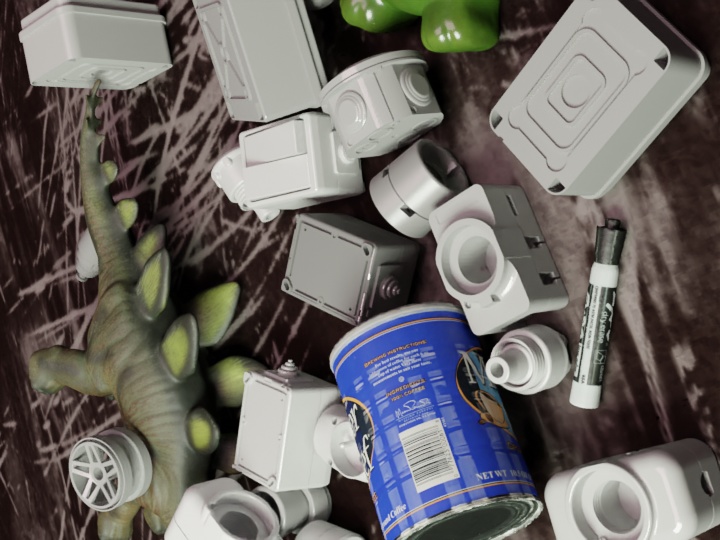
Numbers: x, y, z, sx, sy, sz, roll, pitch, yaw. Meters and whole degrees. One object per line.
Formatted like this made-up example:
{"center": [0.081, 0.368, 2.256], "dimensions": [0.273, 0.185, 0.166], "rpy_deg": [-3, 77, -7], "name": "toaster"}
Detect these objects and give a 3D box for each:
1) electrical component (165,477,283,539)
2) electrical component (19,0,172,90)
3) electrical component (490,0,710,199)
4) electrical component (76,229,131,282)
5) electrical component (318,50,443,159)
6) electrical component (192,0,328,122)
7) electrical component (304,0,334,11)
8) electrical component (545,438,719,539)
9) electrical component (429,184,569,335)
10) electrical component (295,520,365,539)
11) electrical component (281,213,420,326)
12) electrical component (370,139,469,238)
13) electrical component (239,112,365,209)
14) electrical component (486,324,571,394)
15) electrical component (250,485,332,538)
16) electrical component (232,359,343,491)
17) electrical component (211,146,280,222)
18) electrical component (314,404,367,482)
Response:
{"center": [-0.098, 0.206, 0.815], "dimensions": [0.095, 0.054, 0.059], "rpy_deg": [45, 121, 31], "name": "electrical component"}
{"center": [-0.233, -0.200, 0.953], "dimensions": [0.078, 0.113, 0.057], "rpy_deg": [-16, 85, 41], "name": "electrical component"}
{"center": [0.145, -0.106, 0.653], "dimensions": [0.078, 0.057, 0.113], "rpy_deg": [54, 124, 26], "name": "electrical component"}
{"center": [-0.250, -0.018, 1.026], "dimensions": [0.078, 0.040, 0.040], "rpy_deg": [-50, 61, 32], "name": "electrical component"}
{"center": [0.015, -0.116, 0.756], "dimensions": [0.080, 0.080, 0.051], "rpy_deg": [-30, 78, 39], "name": "electrical component"}
{"center": [-0.077, -0.169, 0.806], "dimensions": [0.109, 0.056, 0.108], "rpy_deg": [23, 132, 68], "name": "electrical component"}
{"center": [-0.022, -0.240, 0.795], "dimensions": [0.043, 0.077, 0.079], "rpy_deg": [40, 79, 1], "name": "electrical component"}
{"center": [0.163, 0.139, 0.649], "dimensions": [0.095, 0.059, 0.053], "rpy_deg": [-24, 76, 40], "name": "electrical component"}
{"center": [0.089, -0.007, 0.711], "dimensions": [0.050, 0.056, 0.089], "rpy_deg": [-32, 71, 38], "name": "electrical component"}
{"center": [-0.039, 0.263, 0.843], "dimensions": [0.074, 0.052, 0.138], "rpy_deg": [10, 99, 41], "name": "electrical component"}
{"center": [0.000, 0.000, 0.787], "dimensions": [0.096, 0.061, 0.061], "rpy_deg": [24, 108, 39], "name": "electrical component"}
{"center": [0.043, -0.058, 0.752], "dimensions": [0.047, 0.055, 0.055], "rpy_deg": [-42, 65, 31], "name": "electrical component"}
{"center": [-0.043, -0.083, 0.822], "dimensions": [0.096, 0.061, 0.061], "rpy_deg": [-9, 86, 42], "name": "electrical component"}
{"center": [0.105, 0.059, 0.694], "dimensions": [0.043, 0.062, 0.043], "rpy_deg": [7, 100, 39], "name": "electrical component"}
{"center": [-0.056, 0.188, 0.852], "dimensions": [0.045, 0.055, 0.045], "rpy_deg": [3, 94, 42], "name": "electrical component"}
{"center": [-0.053, 0.117, 0.840], "dimensions": [0.062, 0.061, 0.096], "rpy_deg": [15, 99, 50], "name": "electrical component"}
{"center": [-0.088, -0.068, 0.876], "dimensions": [0.048, 0.048, 0.062], "rpy_deg": [-44, 71, 34], "name": "electrical component"}
{"center": [0.009, 0.113, 0.796], "dimensions": [0.077, 0.044, 0.079], "rpy_deg": [14, 101, 41], "name": "electrical component"}
